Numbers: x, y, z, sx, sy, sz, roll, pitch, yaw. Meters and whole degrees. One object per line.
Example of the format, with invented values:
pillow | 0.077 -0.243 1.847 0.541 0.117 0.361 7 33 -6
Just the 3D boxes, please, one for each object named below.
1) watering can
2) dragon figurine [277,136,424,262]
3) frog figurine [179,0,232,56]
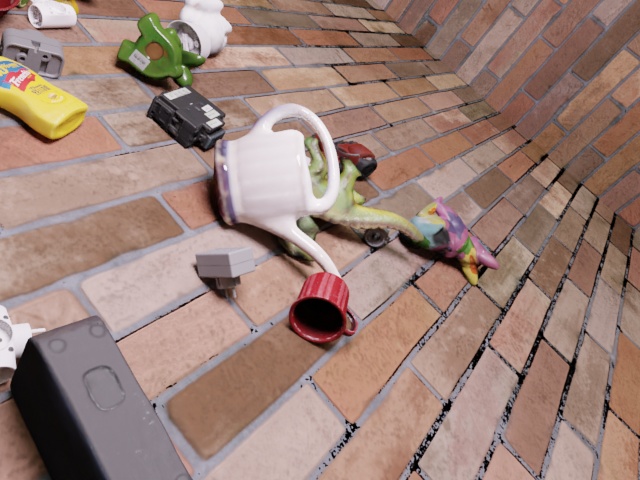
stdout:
watering can | -0.072 -0.070 0.905 0.224 0.103 0.350 -7 81 2
dragon figurine | 0.003 -0.051 1.021 0.411 0.119 0.247 34 56 3
frog figurine | -0.277 -0.540 1.265 0.137 0.156 0.125 6 48 -38
